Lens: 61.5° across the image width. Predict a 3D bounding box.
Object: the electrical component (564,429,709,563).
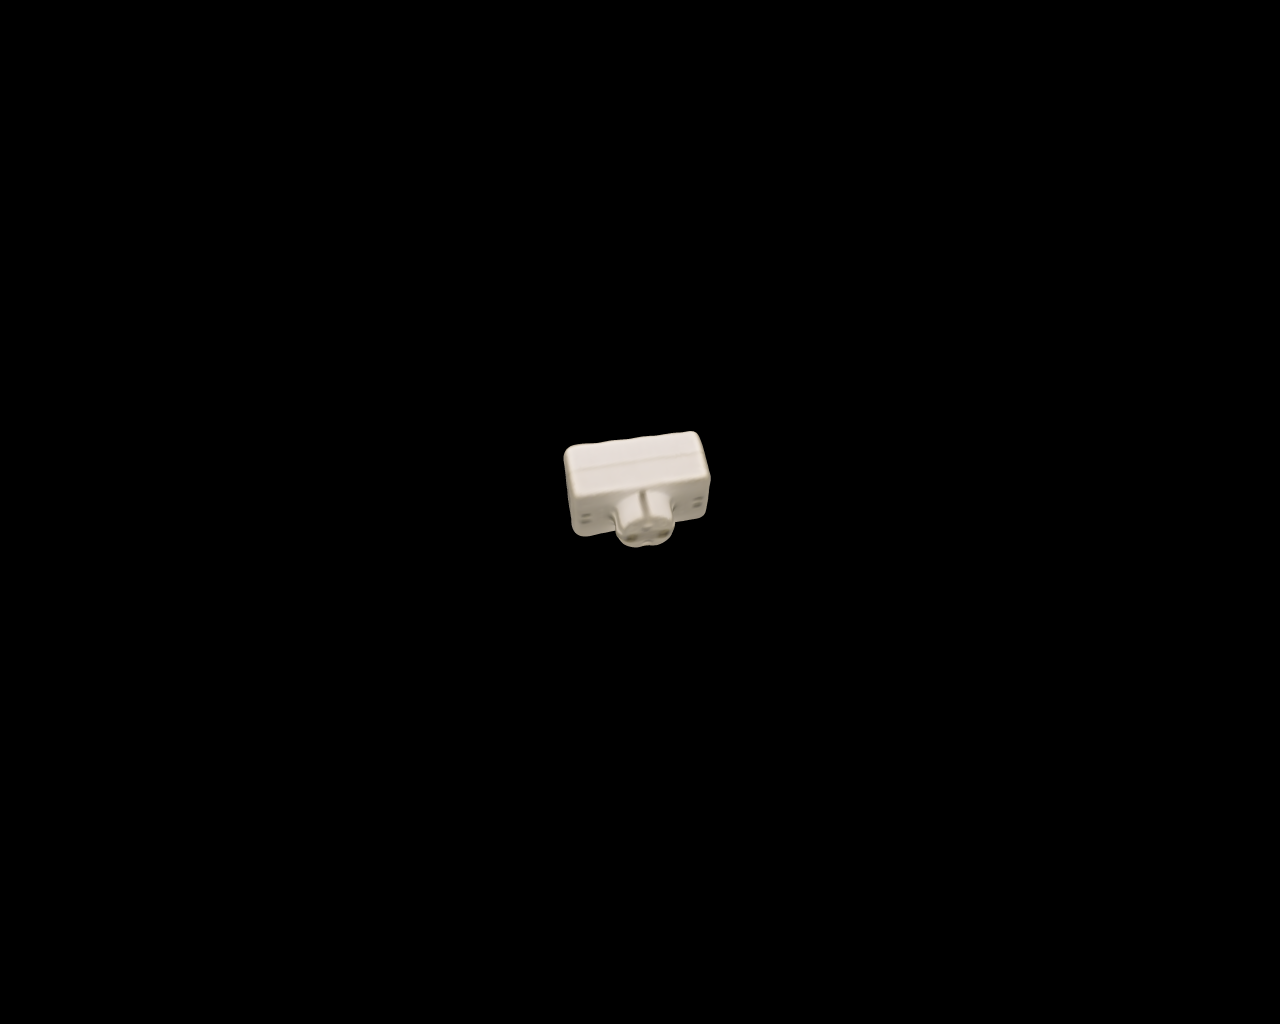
[{"bbox_3d":[0.001,-0.003,0.650,0.083,0.076,0.047,-8,-33,-5],"label":"electrical component"}]
